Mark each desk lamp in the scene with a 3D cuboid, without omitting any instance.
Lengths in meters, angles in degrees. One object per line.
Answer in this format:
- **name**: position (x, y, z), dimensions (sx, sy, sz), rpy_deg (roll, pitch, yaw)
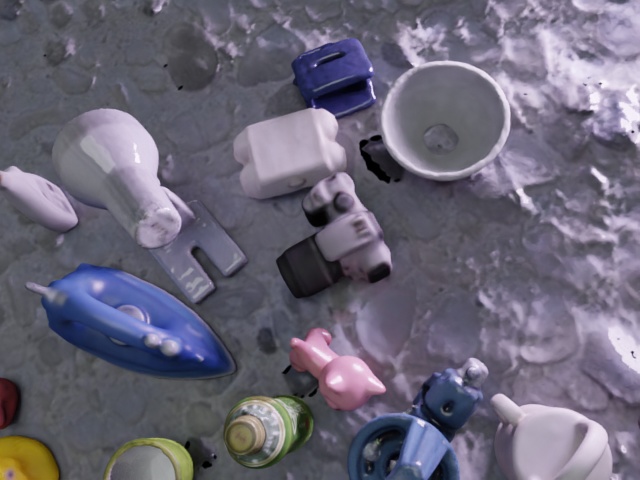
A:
- **desk lamp**: position (-0.208, -0.040, 0.716), dimensions (0.118, 0.214, 0.203), rpy_deg (-42, 74, -4)

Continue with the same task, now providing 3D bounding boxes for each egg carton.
- **egg carton**: position (-0.042, -0.117, 0.787), dimensions (0.150, 0.069, 0.107), rpy_deg (-16, 74, 4)

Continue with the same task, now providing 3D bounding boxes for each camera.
- **camera**: position (0.007, 0.003, 0.734), dimensions (0.137, 0.101, 0.143), rpy_deg (-28, 74, 0)

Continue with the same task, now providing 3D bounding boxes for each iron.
- **iron**: position (-0.236, 0.109, 0.719), dimensions (0.258, 0.141, 0.119), rpy_deg (20, 79, 12)

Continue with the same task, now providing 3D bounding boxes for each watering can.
- **watering can**: position (0.253, 0.229, 0.593), dimensions (0.172, 0.194, 0.101), rpy_deg (21, 80, 13)

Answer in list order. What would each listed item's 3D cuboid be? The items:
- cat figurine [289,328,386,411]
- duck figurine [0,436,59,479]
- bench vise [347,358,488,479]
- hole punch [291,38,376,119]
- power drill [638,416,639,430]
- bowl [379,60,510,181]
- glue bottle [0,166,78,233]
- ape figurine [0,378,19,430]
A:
- **cat figurine**: position (0.015, 0.157, 0.684), dimensions (0.127, 0.118, 0.067), rpy_deg (37, 83, 15)
- **duck figurine**: position (-0.396, 0.293, 0.723), dimensions (0.104, 0.086, 0.077), rpy_deg (29, 81, 14)
- **bench vise**: position (0.099, 0.210, 0.606), dimensions (0.121, 0.220, 0.207), rpy_deg (19, 79, 12)
- **hole punch**: position (0.015, -0.232, 0.798), dimensions (0.108, 0.091, 0.101), rpy_deg (-20, 74, 3)
- **power drill**: position (0.408, 0.179, 0.577), dimensions (0.075, 0.208, 0.230), rpy_deg (27, 81, 14)
- **bowl**: position (0.163, -0.148, 0.764), dimensions (0.167, 0.075, 0.167), rpy_deg (-2, 75, 7)
- **glue bottle**: position (-0.397, -0.064, 0.769), dimensions (0.037, 0.173, 0.078), rpy_deg (-34, 74, -1)
- **ape figurine**: position (-0.445, 0.217, 0.746), dimensions (0.077, 0.092, 0.076), rpy_deg (40, 84, 15)
